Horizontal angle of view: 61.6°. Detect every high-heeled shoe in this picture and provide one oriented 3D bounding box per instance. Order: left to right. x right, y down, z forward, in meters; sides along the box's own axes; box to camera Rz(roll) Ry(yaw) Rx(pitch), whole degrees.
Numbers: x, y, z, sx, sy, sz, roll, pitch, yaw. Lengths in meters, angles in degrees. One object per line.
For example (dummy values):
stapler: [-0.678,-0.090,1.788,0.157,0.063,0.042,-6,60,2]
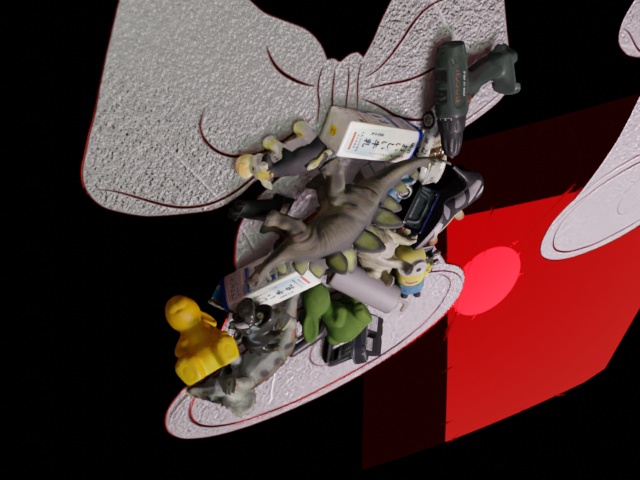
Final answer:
high-heeled shoe: [0.304,-0.066,1.276,0.145,0.086,0.248,33,86,-44]

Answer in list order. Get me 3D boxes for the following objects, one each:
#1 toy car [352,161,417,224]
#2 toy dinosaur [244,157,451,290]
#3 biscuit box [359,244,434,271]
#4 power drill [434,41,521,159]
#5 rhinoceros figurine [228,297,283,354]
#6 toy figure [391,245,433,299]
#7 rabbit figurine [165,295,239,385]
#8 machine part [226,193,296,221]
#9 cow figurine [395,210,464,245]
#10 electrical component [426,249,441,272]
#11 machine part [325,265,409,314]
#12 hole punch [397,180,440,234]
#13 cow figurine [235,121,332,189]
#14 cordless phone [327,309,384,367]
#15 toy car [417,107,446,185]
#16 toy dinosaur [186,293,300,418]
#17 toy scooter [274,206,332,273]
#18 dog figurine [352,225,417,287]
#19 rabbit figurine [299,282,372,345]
toy car: [0.121,-0.116,1.156,0.103,0.109,0.161,27,119,-31]
toy dinosaur: [0.050,-0.051,1.037,0.471,0.198,0.105,-41,-178,-10]
biscuit box: [0.194,0.035,1.369,0.202,0.059,0.062,-8,130,-34]
power drill: [0.322,-0.310,1.129,0.207,0.086,0.231,-24,116,-19]
rhinoceros figurine: [-0.132,0.174,1.106,0.112,0.073,0.190,-2,149,-2]
toy figure: [0.217,0.075,1.312,0.082,0.089,0.180,-26,147,-9]
rabbit figurine: [-0.249,0.186,1.091,0.122,0.173,0.162,-33,-178,-4]
machine part: [-0.115,-0.058,1.061,0.139,0.039,0.084,-2,134,-40]
cow figurine: [0.262,-0.050,1.330,0.195,0.086,0.127,-40,138,-8]
electrical component: [0.271,0.061,1.390,0.094,0.021,0.063,-26,138,-18]
machine part: [0.104,0.108,1.284,0.243,0.079,0.079,27,110,-9]
hole punch: [0.193,-0.084,1.211,0.092,0.116,0.142,16,101,-41]
cow figurine: [-0.066,-0.142,0.979,0.167,0.098,0.068,-30,144,-15]
cordless phone: [0.084,0.274,1.476,0.088,0.146,0.184,24,145,-23]
toy car: [0.258,-0.214,1.206,0.073,0.056,0.201,-13,132,-31]
toy dinosaur: [-0.134,0.267,1.275,0.405,0.131,0.192,-43,153,-6]
toy scooter: [-0.002,-0.004,1.171,0.183,0.075,0.135,20,110,-41]
dog figurine: [0.094,0.016,1.185,0.190,0.121,0.172,19,146,-21]
rabbit figurine: [0.014,0.171,1.320,0.159,0.121,0.170,-44,114,10]
